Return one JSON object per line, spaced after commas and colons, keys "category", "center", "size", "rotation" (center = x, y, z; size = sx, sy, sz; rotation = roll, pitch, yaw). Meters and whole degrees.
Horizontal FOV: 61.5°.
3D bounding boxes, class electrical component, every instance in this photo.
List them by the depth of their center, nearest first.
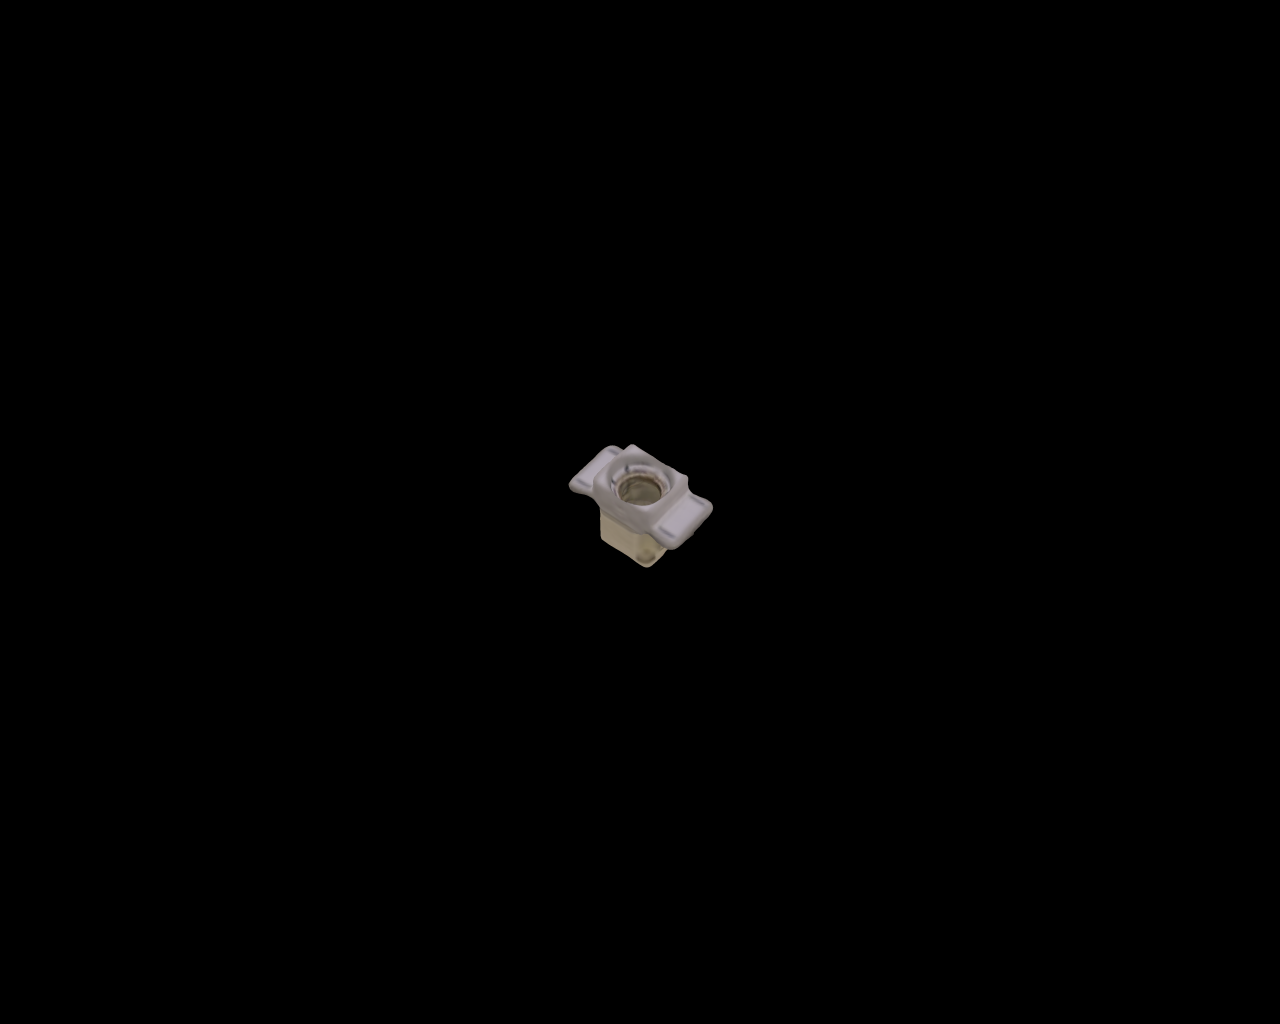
{"category": "electrical component", "center": [0.001, -0.003, 0.650], "size": [0.081, 0.063, 0.042], "rotation": [33, 58, 24]}
